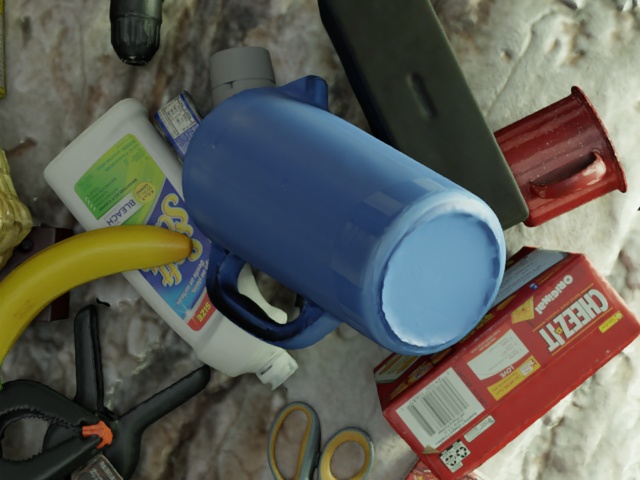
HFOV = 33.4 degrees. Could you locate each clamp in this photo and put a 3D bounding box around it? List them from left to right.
[{"bbox_3d":[-0.271,0.149,0.838,0.210,0.036,0.164,-10,67,-1],"label":"clamp"},{"bbox_3d":[-0.165,0.150,0.868,0.120,0.039,0.171,18,92,9],"label":"clamp"}]

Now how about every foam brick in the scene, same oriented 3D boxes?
[{"bbox_3d":[-0.234,0.027,0.869,0.053,0.051,0.078,1,88,3],"label":"foam brick"}]

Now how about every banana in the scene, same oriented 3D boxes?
[{"bbox_3d":[-0.192,0.035,0.819,0.198,0.037,0.069,-35,102,7],"label":"banana"}]

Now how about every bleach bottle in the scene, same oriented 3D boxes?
[{"bbox_3d":[-0.104,0.012,0.858,0.102,0.068,0.251,-42,89,1],"label":"bleach bottle"}]

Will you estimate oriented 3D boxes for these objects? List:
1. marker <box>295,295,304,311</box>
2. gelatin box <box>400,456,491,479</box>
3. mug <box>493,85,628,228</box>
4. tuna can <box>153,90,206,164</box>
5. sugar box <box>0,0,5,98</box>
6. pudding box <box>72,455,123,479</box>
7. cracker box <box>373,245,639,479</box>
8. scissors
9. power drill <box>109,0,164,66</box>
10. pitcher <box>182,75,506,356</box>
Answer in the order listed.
[{"bbox_3d":[-0.006,0.001,0.873,0.020,0.020,0.121,6,88,3],"label":"marker"},{"bbox_3d":[0.104,0.214,0.854,0.089,0.030,0.073,35,90,4],"label":"gelatin box"},{"bbox_3d":[0.182,-0.057,0.820,0.081,0.117,0.093,-26,110,7],"label":"mug"},{"bbox_3d":[-0.095,-0.075,0.848,0.034,0.086,0.086,-36,87,2],"label":"tuna can"},{"bbox_3d":[-0.313,-0.206,0.886,0.093,0.048,0.176,-1,84,3],"label":"sugar box"},{"bbox_3d":[-0.167,0.237,0.814,0.090,0.039,0.113,-38,79,-17],"label":"pudding box"},{"bbox_3d":[0.123,0.081,0.766,0.164,0.213,0.072,-39,89,1],"label":"cracker box"},{"bbox_3d":[-0.005,0.233,0.867,0.096,0.016,0.202,1,88,3],"label":"scissors"},{"bbox_3d":[-0.214,-0.236,0.853,0.187,0.057,0.184,2,85,-17],"label":"power drill"},{"bbox_3d":[0.008,-0.006,0.732,0.144,0.243,0.149,-25,121,-21],"label":"pitcher"}]
